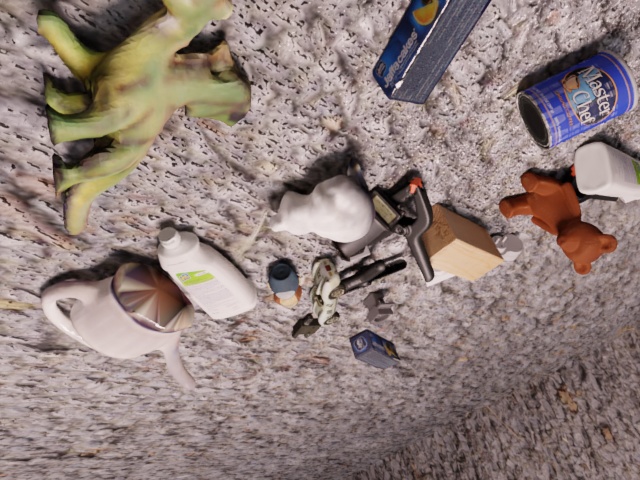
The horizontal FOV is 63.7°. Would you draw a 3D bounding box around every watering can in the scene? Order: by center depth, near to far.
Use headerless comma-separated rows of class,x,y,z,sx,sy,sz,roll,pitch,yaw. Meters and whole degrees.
watering can,-0.304,0.157,0.904,0.221,0.106,0.343,-32,126,30

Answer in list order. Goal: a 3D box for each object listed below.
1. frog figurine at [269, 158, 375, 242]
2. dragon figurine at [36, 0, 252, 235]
frog figurine,0.003,-0.041,0.823,0.160,0.124,0.135,-25,167,-14
dragon figurine,-0.190,-0.141,0.603,0.244,0.124,0.402,-13,155,-27
